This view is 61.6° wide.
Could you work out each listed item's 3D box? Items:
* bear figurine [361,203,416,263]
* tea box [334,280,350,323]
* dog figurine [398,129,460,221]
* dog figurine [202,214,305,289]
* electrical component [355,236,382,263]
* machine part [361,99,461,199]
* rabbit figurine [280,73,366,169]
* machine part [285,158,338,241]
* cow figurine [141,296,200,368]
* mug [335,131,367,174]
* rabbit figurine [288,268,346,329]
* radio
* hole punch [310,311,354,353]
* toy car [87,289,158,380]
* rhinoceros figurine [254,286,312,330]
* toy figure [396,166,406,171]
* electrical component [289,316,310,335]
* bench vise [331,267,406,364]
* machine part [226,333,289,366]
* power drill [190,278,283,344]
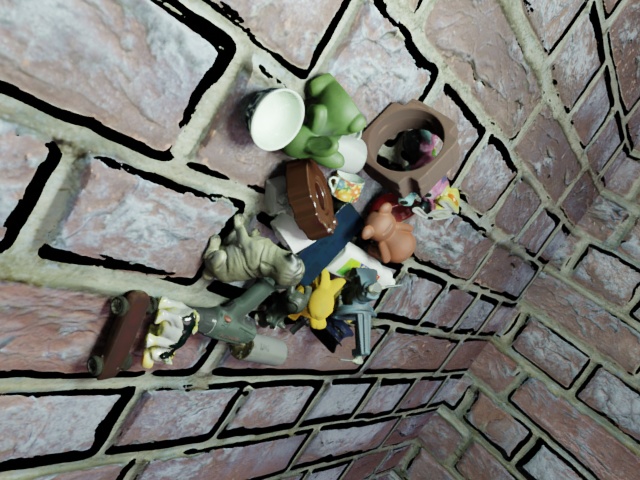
[{"bbox_3d":[0.155,-0.020,1.356,0.195,0.132,0.120,36,85,-41],"label":"bear figurine"},{"bbox_3d":[0.107,0.155,1.605,0.169,0.068,0.098,-48,147,-2],"label":"tea box"},{"bbox_3d":[0.278,-0.179,1.357,0.191,0.108,0.219,26,62,-34],"label":"dog figurine"},{"bbox_3d":[-0.141,0.061,1.119,0.172,0.191,0.121,-52,146,6],"label":"dog figurine"},{"bbox_3d":[0.157,0.014,1.537,0.134,0.058,0.114,-21,135,-37],"label":"electrical component"},{"bbox_3d":[0.205,-0.210,1.244,0.201,0.202,0.087,-46,149,-7],"label":"machine part"},{"bbox_3d":[0.000,-0.214,1.076,0.170,0.159,0.121,-35,156,4],"label":"rabbit figurine"},{"bbox_3d":[-0.017,-0.089,1.144,0.056,0.179,0.179,-16,149,16],"label":"machine part"},{"bbox_3d":[-0.317,0.204,1.130,0.098,0.068,0.167,17,116,-20],"label":"cow figurine"},{"bbox_3d":[0.045,-0.202,1.180,0.107,0.081,0.109,2,126,-40],"label":"mug"},{"bbox_3d":[-0.001,0.156,1.378,0.162,0.122,0.173,-56,-172,-4],"label":"rabbit figurine"},{"bbox_3d":[-0.003,-0.004,1.323,0.229,0.073,0.131,-48,145,-5],"label":"radio"},{"bbox_3d":[0.038,0.251,1.569,0.092,0.142,0.115,-34,157,-20],"label":"hole punch"},{"bbox_3d":[-0.397,0.188,1.069,0.089,0.053,0.202,3,117,-61],"label":"toy car"},{"bbox_3d":[-0.093,0.167,1.333,0.073,0.112,0.190,24,146,-27],"label":"rhinoceros figurine"},{"bbox_3d":[0.248,-0.176,1.458,0.154,0.058,0.064,-23,151,-41],"label":"toy figure"},{"bbox_3d":[-0.046,0.207,1.496,0.119,0.048,0.074,-43,145,-9],"label":"electrical component"},{"bbox_3d":[0.107,0.198,1.396,0.129,0.240,0.224,10,160,-31],"label":"bench vise"},{"bbox_3d":[-0.158,0.287,1.418,0.079,0.079,0.243,-52,146,3],"label":"machine part"},{"bbox_3d":[-0.194,0.144,1.237,0.207,0.086,0.231,-52,139,-5],"label":"power drill"}]
